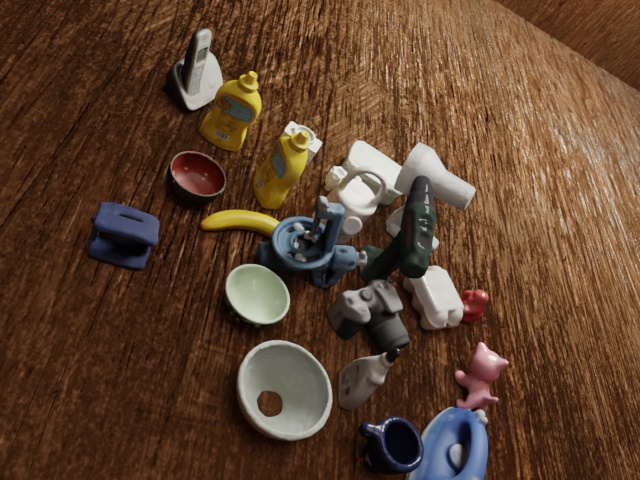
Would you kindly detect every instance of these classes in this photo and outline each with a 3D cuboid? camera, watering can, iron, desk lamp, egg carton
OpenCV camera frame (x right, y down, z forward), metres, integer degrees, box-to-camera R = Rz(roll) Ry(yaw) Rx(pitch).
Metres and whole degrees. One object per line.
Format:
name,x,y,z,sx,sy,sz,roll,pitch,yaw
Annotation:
camera,0.111,0.155,1.119,0.144,0.100,0.136,-12,64,-40
watering can,0.071,-0.077,1.209,0.101,0.193,0.172,8,52,-29
iron,0.246,0.378,1.006,0.119,0.141,0.258,35,44,-6
desk lamp,0.244,-0.092,1.327,0.203,0.213,0.118,43,43,2
egg carton,0.250,0.126,1.261,0.107,0.069,0.150,-2,58,-36

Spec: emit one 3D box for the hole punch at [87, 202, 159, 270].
hole punch,-0.328,-0.020,0.961,0.109,0.091,0.101,18,48,-23

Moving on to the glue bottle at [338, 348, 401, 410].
glue bottle,0.087,0.230,0.990,0.037,0.173,0.078,22,46,-18

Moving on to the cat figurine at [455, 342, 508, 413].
cat figurine,0.333,0.280,1.161,0.067,0.117,0.128,21,47,-19

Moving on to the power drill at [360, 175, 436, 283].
power drill,0.168,0.000,1.205,0.076,0.208,0.229,21,47,-20

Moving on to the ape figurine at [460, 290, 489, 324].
ape figurine,0.345,0.144,1.297,0.078,0.092,0.076,-24,72,-44

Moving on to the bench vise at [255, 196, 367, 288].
bench vise,0.006,-0.006,1.089,0.208,0.219,0.121,-2,58,-36

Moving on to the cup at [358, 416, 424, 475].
cup,0.101,0.350,0.961,0.118,0.094,0.092,29,45,-12

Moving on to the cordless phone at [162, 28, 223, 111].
cordless phone,-0.251,-0.382,1.235,0.094,0.184,0.148,39,43,-2

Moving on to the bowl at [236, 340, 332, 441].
bowl,-0.068,0.254,0.935,0.168,0.074,0.167,19,48,-22
